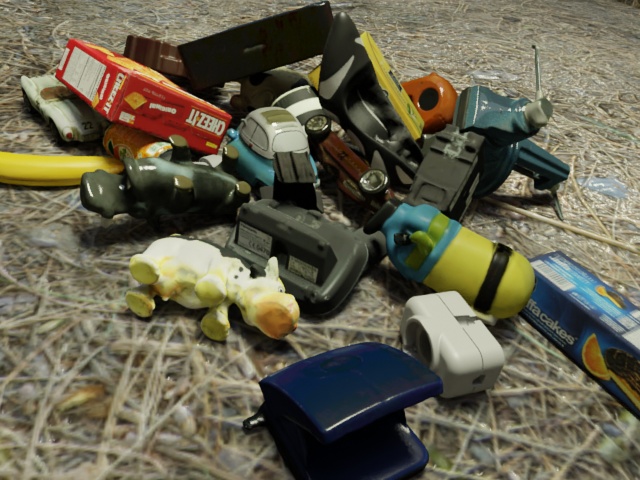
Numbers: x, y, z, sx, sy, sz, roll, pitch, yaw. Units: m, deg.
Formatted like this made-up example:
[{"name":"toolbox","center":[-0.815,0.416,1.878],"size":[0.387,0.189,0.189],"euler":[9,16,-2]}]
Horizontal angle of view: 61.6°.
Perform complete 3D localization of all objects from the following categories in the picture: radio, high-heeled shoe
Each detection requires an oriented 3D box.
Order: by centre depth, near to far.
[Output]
[{"name":"high-heeled shoe","center":[0.082,-0.174,0.720],"size":[0.145,0.248,0.086],"euler":[25,60,26]},{"name":"radio","center":[-0.087,-0.295,0.819],"size":[0.230,0.073,0.131],"euler":[-13,21,7]}]

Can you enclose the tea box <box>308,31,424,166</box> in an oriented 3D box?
[{"name":"tea box","center":[0.072,-0.211,0.812],"size":[0.169,0.098,0.068],"euler":[52,33,-16]}]

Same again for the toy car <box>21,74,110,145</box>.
[{"name":"toy car","center":[-0.383,-0.198,0.802],"size":[0.073,0.056,0.202],"euler":[-22,45,-36]}]

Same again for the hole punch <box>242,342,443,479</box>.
[{"name":"hole punch","center":[0.021,0.125,0.417],"size":[0.142,0.092,0.116],"euler":[-16,39,-26]}]

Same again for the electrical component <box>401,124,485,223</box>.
[{"name":"electrical component","center":[0.155,-0.063,0.669],"size":[0.058,0.134,0.115],"euler":[29,82,21]}]

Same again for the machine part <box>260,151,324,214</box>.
[{"name":"machine part","center":[-0.032,-0.058,0.632],"size":[0.084,0.138,0.039],"euler":[11,70,-2]}]

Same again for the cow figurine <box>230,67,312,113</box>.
[{"name":"cow figurine","center":[-0.049,-0.263,0.945],"size":[0.195,0.085,0.127],"euler":[-16,36,-35]}]

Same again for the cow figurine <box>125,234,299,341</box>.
[{"name":"cow figurine","center":[-0.094,0.043,0.526],"size":[0.167,0.068,0.098],"euler":[15,30,7]}]

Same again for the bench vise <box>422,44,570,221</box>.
[{"name":"bench vise","center":[0.267,-0.125,0.751],"size":[0.240,0.223,0.129],"euler":[20,60,-23]}]

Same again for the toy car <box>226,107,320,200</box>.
[{"name":"toy car","center":[-0.066,-0.127,0.735],"size":[0.109,0.102,0.162],"euler":[-13,39,-26]}]

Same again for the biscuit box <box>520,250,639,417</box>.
[{"name":"biscuit box","center":[0.285,0.094,0.539],"size":[0.059,0.062,0.203],"euler":[-13,41,-27]}]

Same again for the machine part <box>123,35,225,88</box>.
[{"name":"machine part","center":[-0.250,-0.312,0.940],"size":[0.179,0.056,0.179],"euler":[13,14,-3]}]

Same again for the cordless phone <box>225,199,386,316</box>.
[{"name":"cordless phone","center":[-0.002,-0.002,0.613],"size":[0.147,0.088,0.184],"euler":[25,27,23]}]

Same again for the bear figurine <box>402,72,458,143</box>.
[{"name":"bear figurine","center":[0.213,-0.212,0.927],"size":[0.132,0.120,0.195],"euler":[-19,-13,34]}]

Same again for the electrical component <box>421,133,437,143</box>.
[{"name":"electrical component","center":[0.199,-0.142,0.848],"size":[0.094,0.063,0.021],"euler":[-1,36,-15]}]

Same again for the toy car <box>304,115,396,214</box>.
[{"name":"toy car","center":[0.041,-0.088,0.711],"size":[0.053,0.089,0.202],"euler":[-34,53,-4]}]

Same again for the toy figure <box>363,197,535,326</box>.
[{"name":"toy figure","center":[0.136,0.018,0.567],"size":[0.180,0.089,0.082],"euler":[39,48,9]}]

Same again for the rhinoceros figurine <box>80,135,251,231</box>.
[{"name":"rhinoceros figurine","center":[-0.172,-0.061,0.616],"size":[0.190,0.112,0.073],"euler":[-4,67,-40]}]
